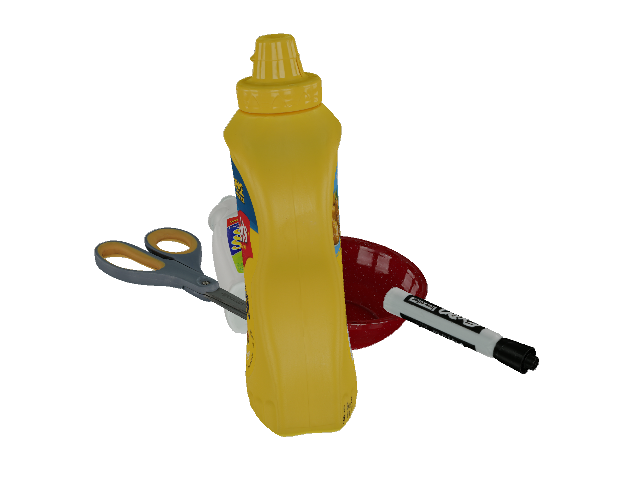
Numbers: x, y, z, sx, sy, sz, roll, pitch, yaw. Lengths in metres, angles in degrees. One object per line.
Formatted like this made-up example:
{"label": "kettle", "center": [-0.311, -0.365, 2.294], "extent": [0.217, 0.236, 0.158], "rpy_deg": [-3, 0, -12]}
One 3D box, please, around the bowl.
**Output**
{"label": "bowl", "center": [0.018, 0.056, 1.012], "extent": [0.162, 0.055, 0.162], "rpy_deg": [5, 29, -3]}

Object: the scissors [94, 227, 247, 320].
{"label": "scissors", "center": [-0.088, 0.029, 0.857], "extent": [0.202, 0.016, 0.096], "rpy_deg": [16, 30, 22]}

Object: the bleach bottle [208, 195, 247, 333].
{"label": "bleach bottle", "center": [-0.086, 0.013, 1.229], "extent": [0.102, 0.068, 0.251], "rpy_deg": [-7, 28, -16]}

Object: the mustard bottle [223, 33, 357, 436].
{"label": "mustard bottle", "center": [-0.015, -0.006, 0.534], "extent": [0.058, 0.192, 0.096], "rpy_deg": [-4, 20, -3]}

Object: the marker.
{"label": "marker", "center": [0.095, 0.061, 0.729], "extent": [0.121, 0.020, 0.020], "rpy_deg": [24, 14, 36]}
